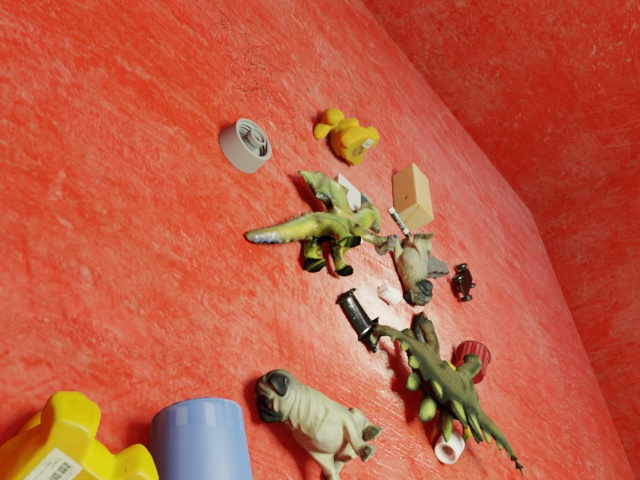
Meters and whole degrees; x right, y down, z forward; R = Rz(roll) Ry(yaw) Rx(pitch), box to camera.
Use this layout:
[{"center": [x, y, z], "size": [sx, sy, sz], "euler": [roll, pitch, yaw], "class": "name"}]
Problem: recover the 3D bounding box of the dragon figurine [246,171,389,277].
[{"center": [0.003, -0.057, 1.124], "size": [0.408, 0.248, 0.120], "euler": [15, -49, -37], "class": "dragon figurine"}]
